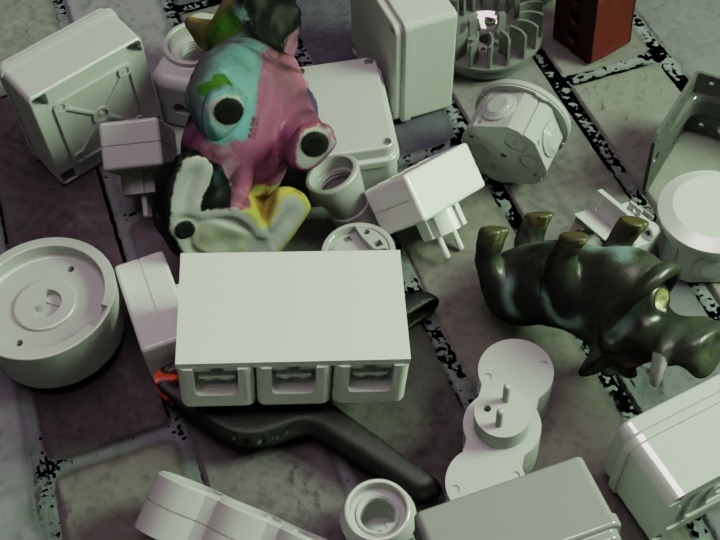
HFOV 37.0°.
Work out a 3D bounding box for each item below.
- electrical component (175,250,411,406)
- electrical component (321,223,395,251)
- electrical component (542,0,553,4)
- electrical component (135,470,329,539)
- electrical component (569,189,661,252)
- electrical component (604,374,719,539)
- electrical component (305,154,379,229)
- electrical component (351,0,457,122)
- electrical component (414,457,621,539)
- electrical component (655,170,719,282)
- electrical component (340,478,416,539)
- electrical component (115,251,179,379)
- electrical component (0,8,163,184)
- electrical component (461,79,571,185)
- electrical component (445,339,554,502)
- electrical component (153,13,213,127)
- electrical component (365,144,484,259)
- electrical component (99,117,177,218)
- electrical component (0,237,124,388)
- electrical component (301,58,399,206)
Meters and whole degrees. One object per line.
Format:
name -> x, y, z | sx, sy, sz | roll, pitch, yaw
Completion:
electrical component -> -0.046, 0.041, 0.729 | 0.150, 0.061, 0.089 | -1, 54, -4
electrical component -> 0.000, 0.000, 0.814 | 0.055, 0.047, 0.055 | -2, 53, 3
electrical component -> 0.157, -0.297, 1.012 | 0.099, 0.064, 0.099 | -2, 53, 3
electrical component -> -0.082, 0.186, 0.680 | 0.138, 0.052, 0.073 | 19, 80, 17
electrical component -> 0.186, -0.019, 0.802 | 0.064, 0.081, 0.042 | -17, 51, -36
electrical component -> 0.221, 0.115, 0.693 | 0.113, 0.078, 0.057 | -24, 58, -13
electrical component -> -0.010, -0.053, 0.842 | 0.044, 0.065, 0.044 | -15, 44, 15
electrical component -> 0.036, -0.204, 0.925 | 0.056, 0.108, 0.108 | -18, 54, -12
electrical component -> 0.092, 0.173, 0.641 | 0.109, 0.108, 0.056 | -17, 52, -8
electrical component -> 0.264, -0.032, 0.816 | 0.080, 0.051, 0.080 | -2, 53, 3
electrical component -> 0.012, 0.164, 0.686 | 0.048, 0.055, 0.066 | -22, 55, -12
electrical component -> -0.132, 0.029, 0.802 | 0.076, 0.047, 0.083 | -19, 54, -10
electrical component -> -0.231, -0.145, 0.901 | 0.109, 0.108, 0.056 | -36, 61, -20
electrical component -> 0.125, -0.110, 0.868 | 0.080, 0.080, 0.051 | 20, 62, 18
electrical component -> 0.094, 0.103, 0.714 | 0.052, 0.073, 0.138 | 12, 55, 13
electrical component -> -0.141, -0.179, 0.950 | 0.054, 0.059, 0.095 | 13, 56, 14
electrical component -> 0.059, -0.046, 0.837 | 0.083, 0.047, 0.075 | -31, 99, -43
electrical component -> -0.177, -0.080, 0.876 | 0.047, 0.083, 0.075 | -6, 91, 0
electrical component -> -0.227, 0.036, 0.795 | 0.108, 0.060, 0.108 | -2, 53, 3
electrical component -> -0.013, -0.117, 0.895 | 0.078, 0.057, 0.113 | -9, 53, -2
